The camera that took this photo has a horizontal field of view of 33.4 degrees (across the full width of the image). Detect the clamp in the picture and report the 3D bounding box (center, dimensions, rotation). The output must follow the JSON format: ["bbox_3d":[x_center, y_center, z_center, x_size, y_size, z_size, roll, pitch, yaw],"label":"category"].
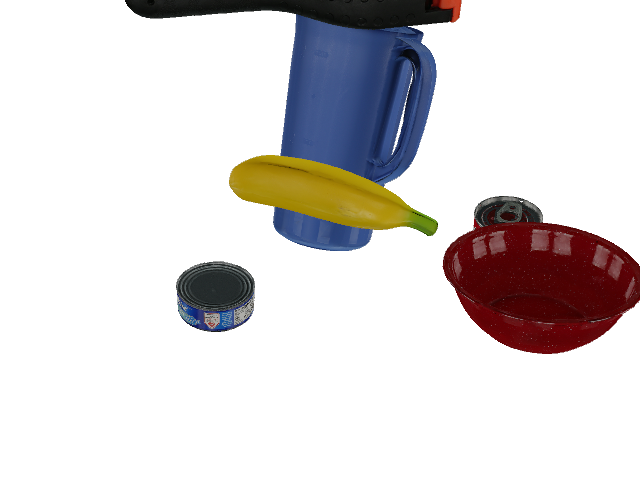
[{"bbox_3d":[-0.014,-0.135,0.555,0.172,0.039,0.120,12,41,16],"label":"clamp"}]

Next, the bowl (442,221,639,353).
[{"bbox_3d":[0.179,0.045,0.875,0.162,0.055,0.162,1,29,-1],"label":"bowl"}]

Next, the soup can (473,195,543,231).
[{"bbox_3d":[0.187,0.015,1.086,0.068,0.102,0.068,-1,36,0],"label":"soup can"}]

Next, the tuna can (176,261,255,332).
[{"bbox_3d":[-0.115,0.061,1.171,0.086,0.034,0.086,2,35,-1],"label":"tuna can"}]

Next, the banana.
[{"bbox_3d":[-0.011,-0.034,0.778,0.198,0.037,0.069,17,-18,40],"label":"banana"}]

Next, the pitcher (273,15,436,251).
[{"bbox_3d":[0.028,-0.114,1.115,0.145,0.243,0.149,9,16,-3],"label":"pitcher"}]
